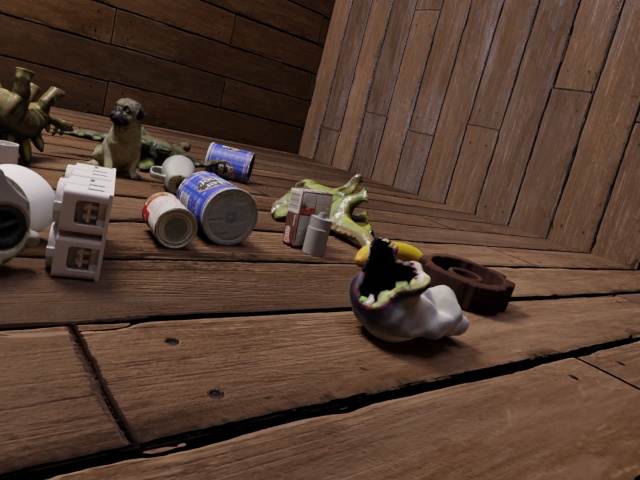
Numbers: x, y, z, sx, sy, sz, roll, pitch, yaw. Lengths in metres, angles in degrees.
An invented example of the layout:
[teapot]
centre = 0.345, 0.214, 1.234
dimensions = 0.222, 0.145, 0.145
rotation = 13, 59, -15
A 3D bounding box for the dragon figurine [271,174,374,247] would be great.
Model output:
[dragon figurine]
centre = 0.004, -0.062, 1.240
dimensions = 0.243, 0.120, 0.418
rotation = -4, 26, 1

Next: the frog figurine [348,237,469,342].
[frog figurine]
centre = 0.116, 0.091, 0.677
dimensions = 0.138, 0.124, 0.157
rotation = 14, -29, 48
